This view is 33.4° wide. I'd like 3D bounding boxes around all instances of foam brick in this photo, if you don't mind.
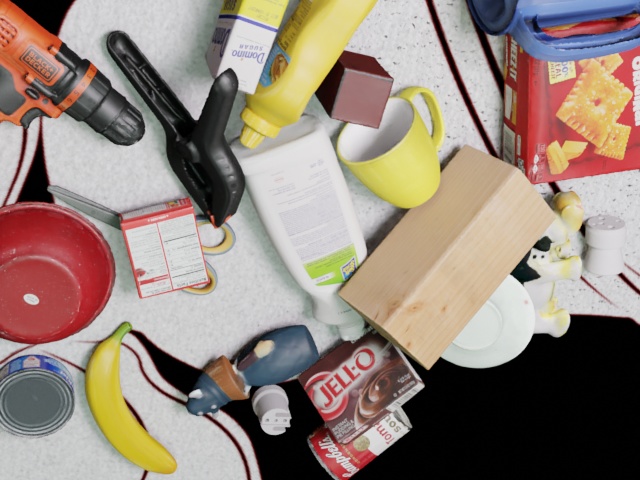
[{"bbox_3d":[0.032,-0.148,1.030,0.053,0.078,0.051,10,113,-16],"label":"foam brick"}]

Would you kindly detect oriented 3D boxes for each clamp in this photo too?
[{"bbox_3d":[-0.125,-0.101,1.010,0.036,0.165,0.210,-42,144,-28],"label":"clamp"}]

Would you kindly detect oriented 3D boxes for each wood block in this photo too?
[{"bbox_3d":[0.130,0.016,1.090,0.206,0.091,0.090,-50,128,-4],"label":"wood block"}]

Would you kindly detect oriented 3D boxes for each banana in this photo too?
[{"bbox_3d":[-0.210,0.184,1.151,0.069,0.037,0.198,-15,117,-4],"label":"banana"}]

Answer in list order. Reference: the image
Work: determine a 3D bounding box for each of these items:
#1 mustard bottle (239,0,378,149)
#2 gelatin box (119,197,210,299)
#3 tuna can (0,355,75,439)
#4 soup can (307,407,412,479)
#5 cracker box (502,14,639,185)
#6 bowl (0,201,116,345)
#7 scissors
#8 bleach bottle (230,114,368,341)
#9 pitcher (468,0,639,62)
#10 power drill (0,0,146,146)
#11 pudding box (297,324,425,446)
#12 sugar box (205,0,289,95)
[{"bbox_3d":[-0.019,-0.168,0.997,0.058,0.096,0.192,28,106,-23],"label":"mustard bottle"},{"bbox_3d":[-0.155,0.009,1.067,0.073,0.030,0.089,-14,116,-9],"label":"gelatin box"},{"bbox_3d":[-0.301,0.164,1.122,0.086,0.034,0.086,-5,116,-11],"label":"tuna can"},{"bbox_3d":[0.045,0.218,1.210,0.102,0.068,0.068,-39,117,6],"label":"soup can"},{"bbox_3d":[0.298,-0.153,1.094,0.213,0.072,0.164,-9,117,-10],"label":"cracker box"},{"bbox_3d":[-0.284,0.046,1.059,0.162,0.055,0.162,-5,115,-11],"label":"bowl"},{"bbox_3d":[-0.167,-0.020,1.078,0.096,0.016,0.201,-43,116,6],"label":"scissors"},{"bbox_3d":[-0.007,0.001,1.101,0.102,0.068,0.251,-20,120,-2],"label":"bleach bottle"},{"bbox_3d":[0.268,-0.259,1.001,0.242,0.145,0.149,-7,113,-13],"label":"pitcher"},{"bbox_3d":[-0.281,-0.103,0.991,0.184,0.057,0.188,40,98,-22],"label":"power drill"},{"bbox_3d":[0.045,0.156,1.169,0.113,0.090,0.039,-37,155,3],"label":"pudding box"},{"bbox_3d":[-0.055,-0.229,0.963,0.048,0.093,0.176,18,109,-19],"label":"sugar box"}]
